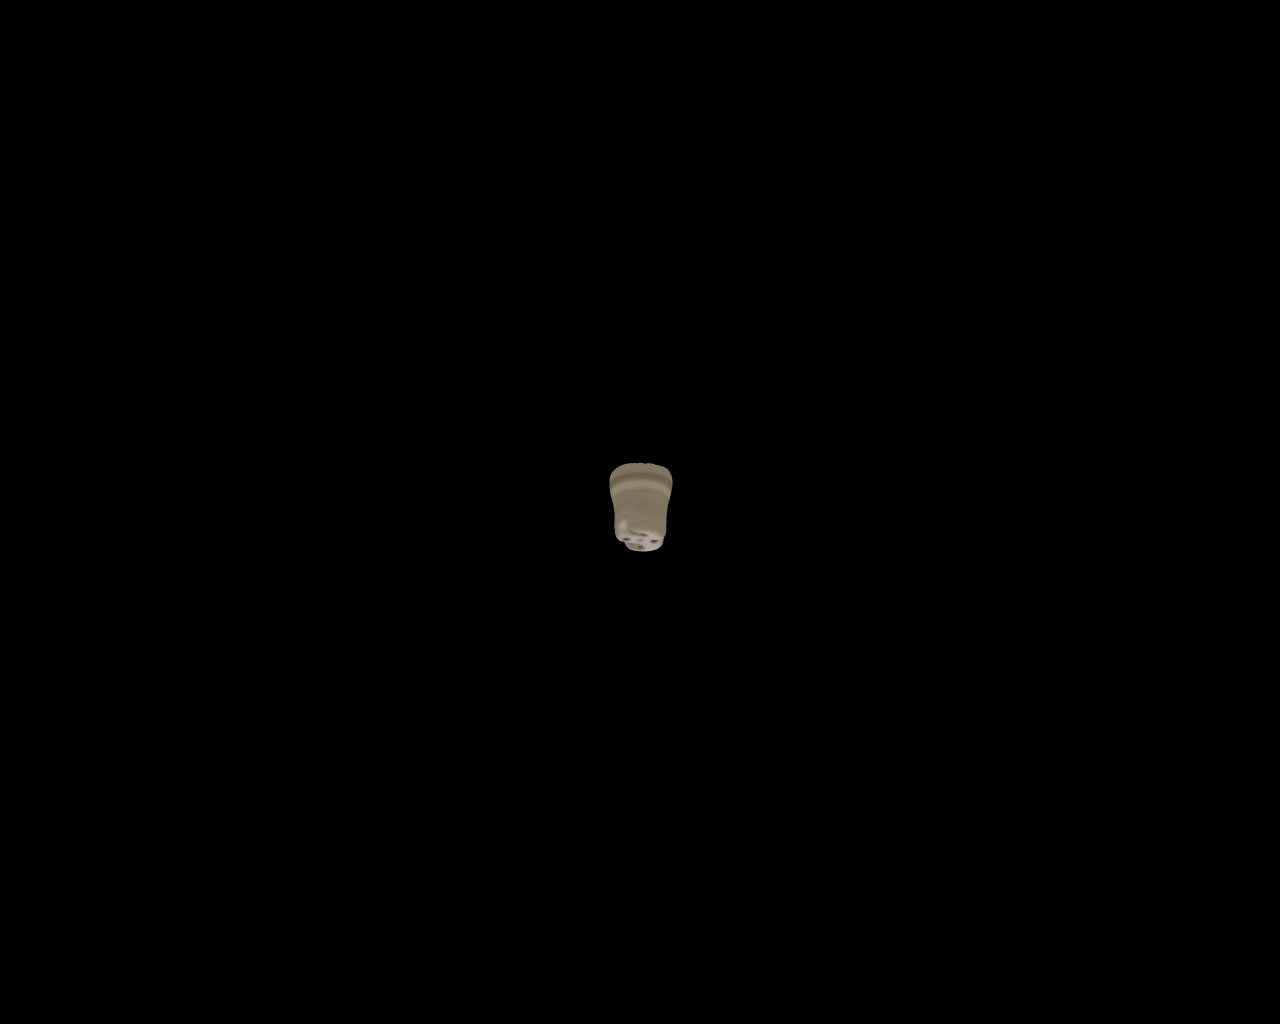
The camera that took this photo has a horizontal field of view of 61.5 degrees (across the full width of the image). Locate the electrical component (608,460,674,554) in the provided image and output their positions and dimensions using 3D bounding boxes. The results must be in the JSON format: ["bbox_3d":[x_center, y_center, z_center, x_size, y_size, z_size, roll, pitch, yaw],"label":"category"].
[{"bbox_3d":[0.001,-0.003,0.650,0.040,0.046,0.040,0,-26,0],"label":"electrical component"}]
